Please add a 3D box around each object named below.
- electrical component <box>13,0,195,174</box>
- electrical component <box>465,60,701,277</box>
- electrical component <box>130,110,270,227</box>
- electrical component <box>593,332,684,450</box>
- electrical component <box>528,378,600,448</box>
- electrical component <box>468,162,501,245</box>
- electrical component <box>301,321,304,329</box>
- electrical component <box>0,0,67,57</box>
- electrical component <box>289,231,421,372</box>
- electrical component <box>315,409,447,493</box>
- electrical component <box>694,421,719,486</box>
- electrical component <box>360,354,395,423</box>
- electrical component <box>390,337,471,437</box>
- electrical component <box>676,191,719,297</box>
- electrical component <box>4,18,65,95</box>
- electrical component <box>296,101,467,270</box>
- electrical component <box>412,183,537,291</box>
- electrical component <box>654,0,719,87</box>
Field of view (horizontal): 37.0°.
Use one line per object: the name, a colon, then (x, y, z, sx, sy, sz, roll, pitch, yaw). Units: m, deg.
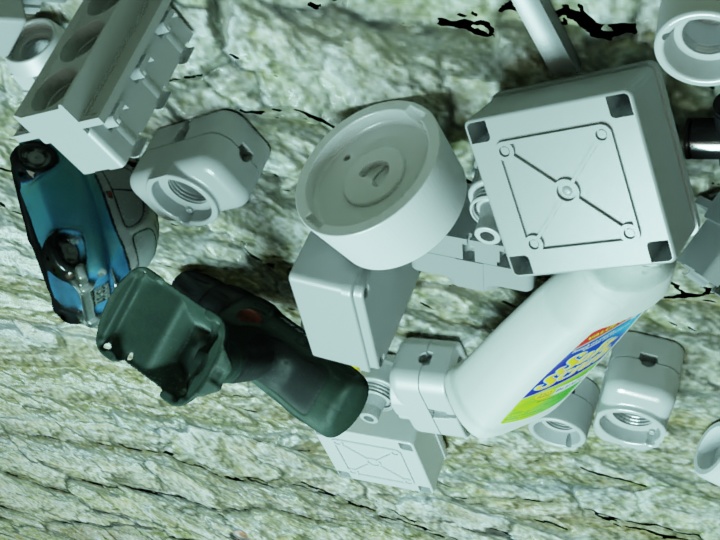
electrical component: (-0.157, -0.125, 0.683, 0.079, 0.121, 0.063, -5, 142, 35)
electrical component: (0.133, -0.057, 0.640, 0.109, 0.056, 0.108, -6, 113, 36)
electrical component: (-0.121, -0.073, 0.798, 0.095, 0.059, 0.053, -8, 137, 39)
electrical component: (0.220, 0.101, 0.856, 0.054, 0.059, 0.095, 14, 147, 12)
electrical component: (0.174, 0.120, 0.923, 0.055, 0.047, 0.055, 15, 147, 10)
electrical component: (0.092, -0.046, 0.710, 0.048, 0.062, 0.048, 16, 148, 10)
electrical component: (-0.024, 0.050, 0.944, 0.046, 0.040, 0.040, 0, 142, 22)
electrical component: (-0.227, -0.184, 0.691, 0.076, 0.083, 0.047, -5, 164, -35)
electrical component: (0.000, 0.000, 0.790, 0.056, 0.108, 0.108, 13, 147, 18)
electrical component: (0.022, 0.168, 1.075, 0.109, 0.056, 0.108, 6, 145, 23)
electrical component: (0.338, 0.144, 0.857, 0.074, 0.052, 0.138, 27, 147, -7)
electrical component: (0.018, 0.110, 0.985, 0.043, 0.062, 0.043, 15, 147, 10)
electrical component: (0.065, 0.104, 0.957, 0.059, 0.053, 0.095, 4, 144, 26)
electrical component: (0.265, 0.007, 0.673, 0.121, 0.063, 0.078, 32, -172, -18)
electrical component: (-0.220, -0.145, 0.764, 0.066, 0.048, 0.055, 6, 152, 24)
electrical component: (0.019, -0.051, 0.709, 0.108, 0.108, 0.060, -4, 146, 35)
electrical component: (0.084, -0.023, 0.761, 0.089, 0.050, 0.055, 11, 145, 16)
electrical component: (0.180, -0.128, 0.551, 0.055, 0.047, 0.055, 15, 147, 10)
